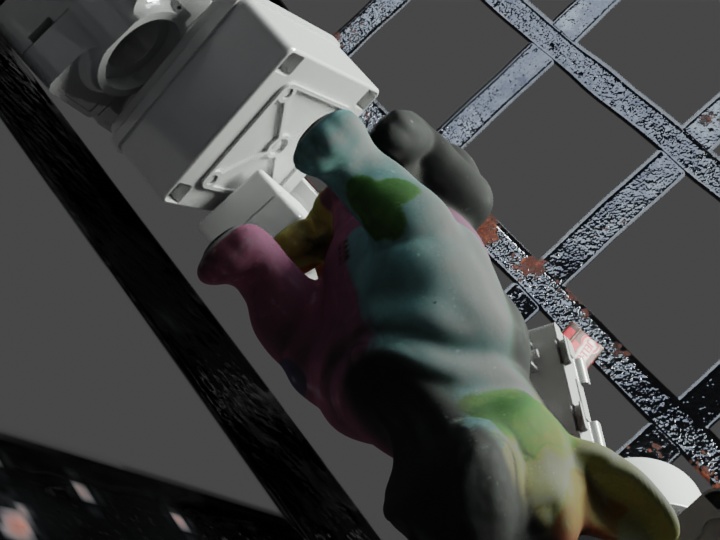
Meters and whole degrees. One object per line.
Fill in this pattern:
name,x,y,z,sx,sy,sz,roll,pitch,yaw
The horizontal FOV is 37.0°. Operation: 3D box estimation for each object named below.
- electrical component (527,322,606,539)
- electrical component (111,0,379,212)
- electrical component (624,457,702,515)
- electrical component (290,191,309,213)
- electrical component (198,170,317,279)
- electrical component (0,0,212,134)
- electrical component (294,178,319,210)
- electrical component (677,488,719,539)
electrical component,0.101,0.096,0.607,0.079,0.063,0.121,43,34,-54
electrical component,-0.060,-0.086,0.586,0.056,0.108,0.109,50,17,20
electrical component,0.177,0.180,0.675,0.108,0.108,0.060,46,9,-18
electrical component,-0.057,-0.029,0.743,0.044,0.044,0.065,46,8,-13
electrical component,-0.039,-0.005,0.592,0.076,0.047,0.066,49,3,20
electrical component,-0.118,-0.121,0.597,0.061,0.089,0.150,47,3,17
electrical component,-0.068,-0.067,1.016,0.055,0.047,0.055,47,3,-3
electrical component,0.162,0.168,0.519,0.078,0.113,0.057,48,6,26
